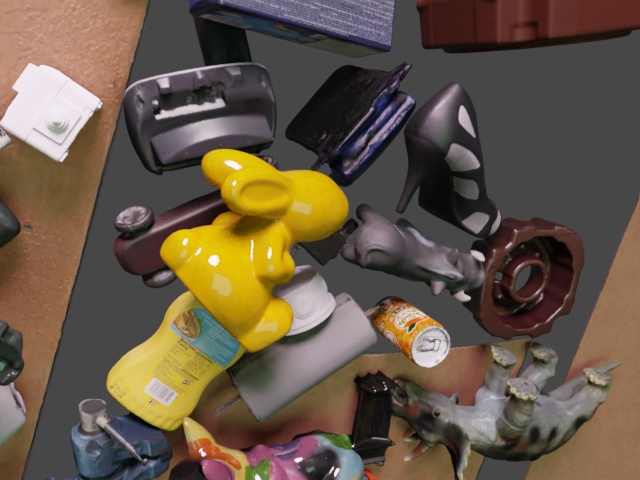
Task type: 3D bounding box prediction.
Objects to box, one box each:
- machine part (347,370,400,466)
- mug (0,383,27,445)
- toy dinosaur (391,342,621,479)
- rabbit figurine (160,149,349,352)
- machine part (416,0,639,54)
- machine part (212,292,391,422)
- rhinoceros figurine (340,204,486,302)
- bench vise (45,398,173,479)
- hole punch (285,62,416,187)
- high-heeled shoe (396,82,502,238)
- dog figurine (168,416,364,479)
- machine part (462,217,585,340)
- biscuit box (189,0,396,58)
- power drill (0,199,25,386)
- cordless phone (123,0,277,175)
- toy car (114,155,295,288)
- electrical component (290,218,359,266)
[{"bbox_3d":[0.065,0.245,0.721,0.084,0.039,0.138,6,104,-17],"label":"machine part"},{"bbox_3d":[-0.352,0.168,0.518,0.107,0.081,0.109,-24,107,-26],"label":"mug"},{"bbox_3d":[0.292,0.256,0.776,0.405,0.131,0.192,9,113,-28],"label":"toy dinosaur"},{"bbox_3d":[-0.056,-0.011,0.506,0.173,0.122,0.162,-35,125,-8],"label":"rabbit figurine"},{"bbox_3d":[0.220,-0.245,0.554,0.201,0.201,0.087,-12,111,-18],"label":"machine part"},{"bbox_3d":[-0.020,0.136,0.635,0.243,0.079,0.079,-32,114,-11],"label":"machine part"},{"bbox_3d":[0.116,0.018,0.635,0.190,0.112,0.073,18,94,-32],"label":"rhinoceros figurine"},{"bbox_3d":[-0.270,0.278,0.542,0.240,0.129,0.223,-16,130,-36],"label":"bench vise"},{"bbox_3d":[0.042,-0.114,0.573,0.142,0.116,0.092,-47,124,-3],"label":"hole punch"},{"bbox_3d":[0.170,-0.085,0.616,0.248,0.086,0.145,4,116,-49],"label":"high-heeled shoe"},{"bbox_3d":[-0.064,0.264,0.613,0.191,0.109,0.219,-39,127,-7],"label":"dog figurine"},{"bbox_3d":[0.277,0.052,0.741,0.179,0.056,0.179,-6,108,-19],"label":"machine part"},{"bbox_3d":[-0.020,-0.226,0.513,0.202,0.059,0.062,0,98,-37],"label":"biscuit box"},{"bbox_3d":[-0.337,0.069,0.430,0.232,0.208,0.085,-41,137,-14],"label":"power drill"},{"bbox_3d":[-0.124,-0.165,0.520,0.147,0.089,0.184,-15,98,-17],"label":"cordless phone"},{"bbox_3d":[-0.116,-0.023,0.566,0.202,0.053,0.089,-27,128,-14],"label":"toy car"},{"bbox_3d":[-0.001,-0.002,0.634,0.094,0.021,0.063,-45,116,-6],"label":"electrical component"}]
